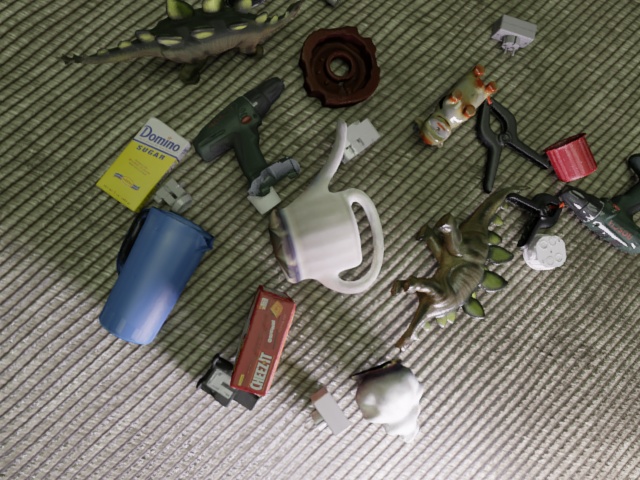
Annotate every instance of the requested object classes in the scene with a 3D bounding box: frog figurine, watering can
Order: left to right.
[{"bbox_3d":[0.003,-0.052,1.035,0.225,0.104,0.347,-15,93,-9],"label":"watering can"},{"bbox_3d":[0.146,0.328,1.023,0.138,0.121,0.161,-15,77,-28],"label":"frog figurine"}]
